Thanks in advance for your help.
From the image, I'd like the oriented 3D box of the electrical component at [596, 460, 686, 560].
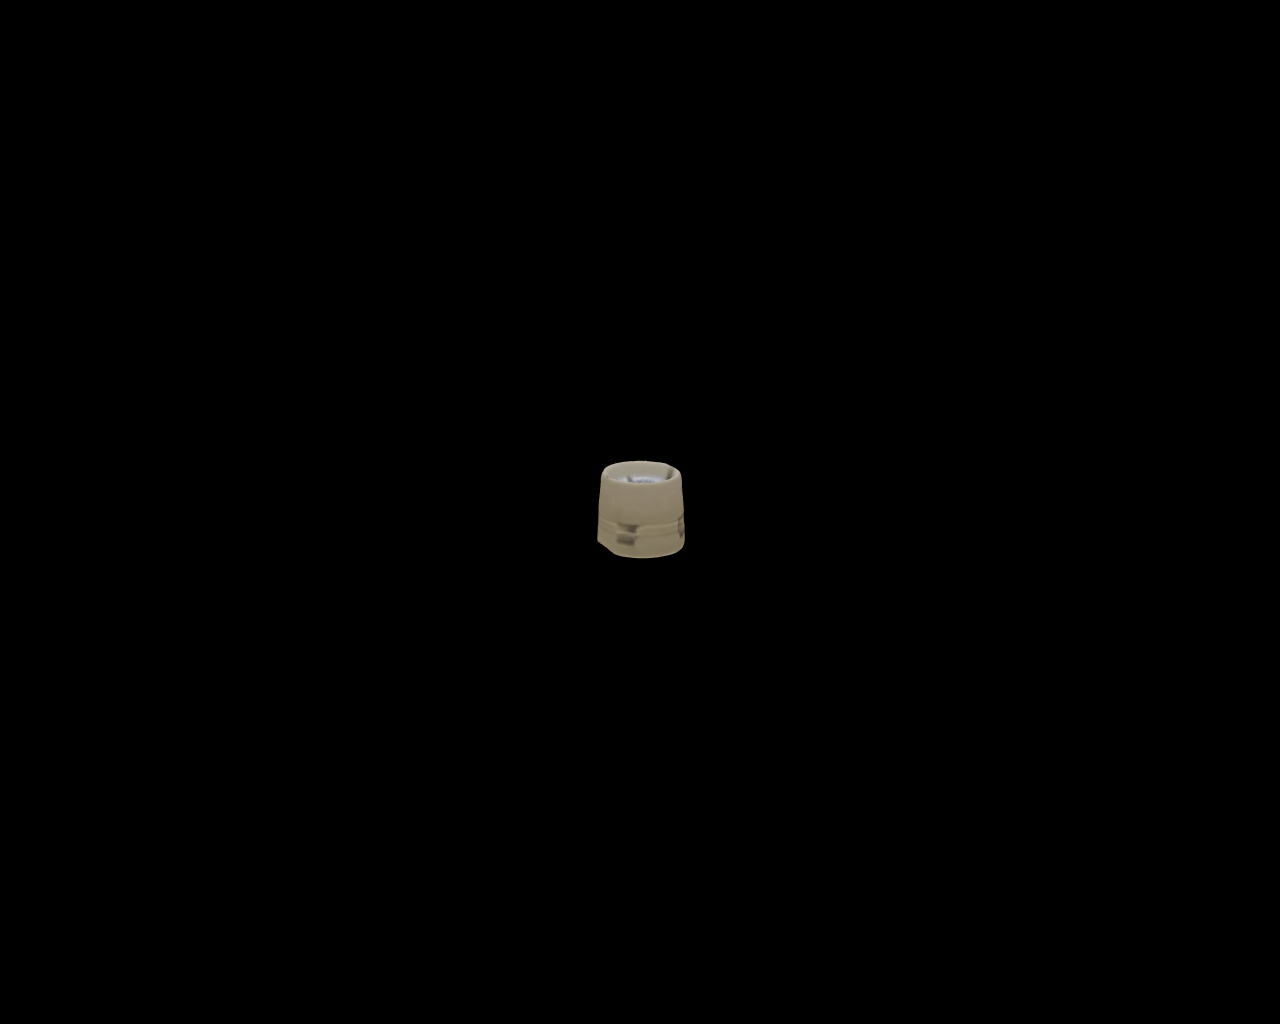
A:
[{"bbox_3d":[0.001,-0.003,0.650,0.055,0.047,0.055,0,19,0],"label":"electrical component"}]
